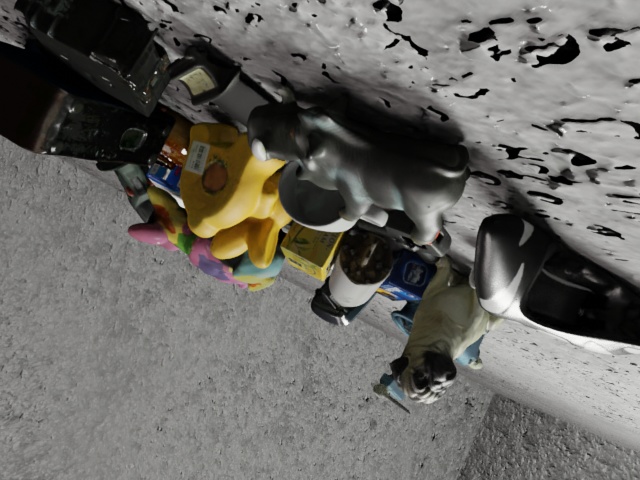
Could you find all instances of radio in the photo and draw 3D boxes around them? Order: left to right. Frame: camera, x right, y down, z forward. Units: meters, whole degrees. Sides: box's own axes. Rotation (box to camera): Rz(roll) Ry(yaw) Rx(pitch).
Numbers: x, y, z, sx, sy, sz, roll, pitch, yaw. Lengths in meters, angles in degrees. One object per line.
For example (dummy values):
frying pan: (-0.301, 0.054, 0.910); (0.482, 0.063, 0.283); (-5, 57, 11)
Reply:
radio: (-0.271, -0.145, 0.598); (0.131, 0.073, 0.229); (32, -168, 9)

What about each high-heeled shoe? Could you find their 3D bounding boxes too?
high-heeled shoe: (0.230, 0.049, 0.469); (0.145, 0.086, 0.248); (16, 171, 37)

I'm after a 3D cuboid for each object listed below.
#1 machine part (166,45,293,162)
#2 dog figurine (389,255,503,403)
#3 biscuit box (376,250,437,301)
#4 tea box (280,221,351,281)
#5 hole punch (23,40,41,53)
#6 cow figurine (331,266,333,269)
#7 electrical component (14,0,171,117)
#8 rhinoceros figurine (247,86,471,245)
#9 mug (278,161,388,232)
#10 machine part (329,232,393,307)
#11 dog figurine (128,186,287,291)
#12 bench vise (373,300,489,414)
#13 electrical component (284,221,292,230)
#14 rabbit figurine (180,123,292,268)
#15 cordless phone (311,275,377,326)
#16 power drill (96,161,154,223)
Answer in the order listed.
machine part: (-0.074, -0.125, 0.500); (0.138, 0.039, 0.084); (34, 161, -27)
dog figurine: (0.178, 0.135, 0.736); (0.121, 0.190, 0.172); (17, 168, 48)
biscuit box: (0.128, 0.061, 0.880); (0.063, 0.059, 0.202); (27, 171, -2)
tea box: (-0.002, -0.002, 0.785); (0.068, 0.098, 0.169); (27, 173, 5)
hole punch: (-0.363, -0.214, 0.736); (0.142, 0.092, 0.115); (15, 134, 63)
cow figurine: (0.014, 0.022, 0.967); (0.098, 0.068, 0.167); (5, 178, -17)
electrical component: (-0.205, -0.178, 0.513); (0.115, 0.058, 0.134); (30, 170, -2)
rhinoceros figurine: (0.025, -0.063, 0.435); (0.191, 0.073, 0.112); (23, 171, 26)
mug: (0.022, -0.044, 0.570); (0.110, 0.080, 0.107); (19, 180, 15)
machine part: (0.056, 0.049, 0.801); (0.079, 0.079, 0.243); (27, 162, 3)
dog figurine: (-0.178, -0.005, 0.842); (0.219, 0.108, 0.192); (25, 165, -23)
bench vise: (0.190, 0.196, 0.958); (0.129, 0.240, 0.223); (21, 154, 53)
electrical component: (-0.046, -0.028, 1.011); (0.063, 0.021, 0.094); (26, 170, 5)
rabbit figurine: (-0.077, -0.049, 0.657); (0.122, 0.162, 0.173); (9, -179, 28)
cordless phone: (0.032, 0.109, 1.104); (0.088, 0.146, 0.184); (47, 155, -7)
power drill: (-0.335, -0.116, 0.971); (0.232, 0.086, 0.207); (58, 175, 17)
